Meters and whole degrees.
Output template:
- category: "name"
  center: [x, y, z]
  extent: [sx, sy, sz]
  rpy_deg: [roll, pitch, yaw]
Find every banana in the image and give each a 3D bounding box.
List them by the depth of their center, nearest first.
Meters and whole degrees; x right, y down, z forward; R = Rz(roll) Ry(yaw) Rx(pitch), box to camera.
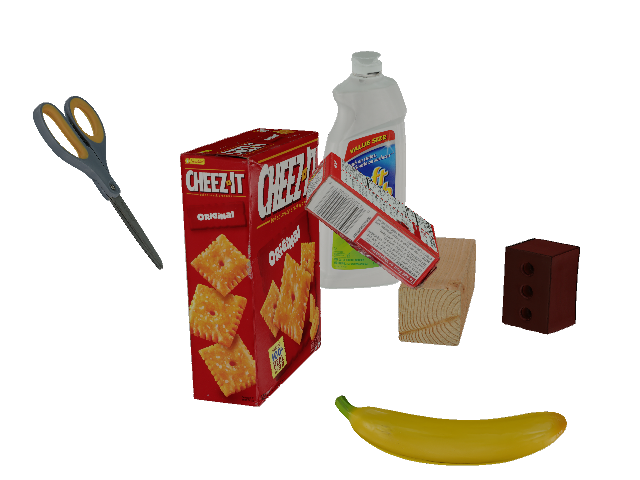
- category: "banana"
  center: [0.111, 0.156, 0.879]
  extent: [0.197, 0.037, 0.069]
  rpy_deg: [7, 36, -3]

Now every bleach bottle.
- category: "bleach bottle"
  center: [0.040, -0.074, 1.133]
  extent: [0.102, 0.251, 0.068]
  rpy_deg: [-3, 25, -4]

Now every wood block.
- category: "wood block"
  center: [0.180, 0.073, 1.622]
  extent: [0.091, 0.090, 0.206]
  rpy_deg: [4, 22, 13]

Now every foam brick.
- category: "foam brick"
  center: [0.207, 0.042, 1.004]
  extent: [0.053, 0.078, 0.051]
  rpy_deg: [13, 20, 41]

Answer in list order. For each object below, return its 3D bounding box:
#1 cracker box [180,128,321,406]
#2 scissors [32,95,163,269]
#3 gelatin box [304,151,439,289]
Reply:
- category: "cracker box"
  center: [-0.054, 0.017, 0.945]
  extent: [0.072, 0.214, 0.164]
  rpy_deg: [4, 15, 19]
- category: "scissors"
  center: [-0.215, -0.068, 1.094]
  extent: [0.016, 0.201, 0.096]
  rpy_deg: [-27, 27, 28]
- category: "gelatin box"
  center: [0.033, -0.013, 0.678]
  extent: [0.089, 0.030, 0.073]
  rpy_deg: [37, 14, -9]
